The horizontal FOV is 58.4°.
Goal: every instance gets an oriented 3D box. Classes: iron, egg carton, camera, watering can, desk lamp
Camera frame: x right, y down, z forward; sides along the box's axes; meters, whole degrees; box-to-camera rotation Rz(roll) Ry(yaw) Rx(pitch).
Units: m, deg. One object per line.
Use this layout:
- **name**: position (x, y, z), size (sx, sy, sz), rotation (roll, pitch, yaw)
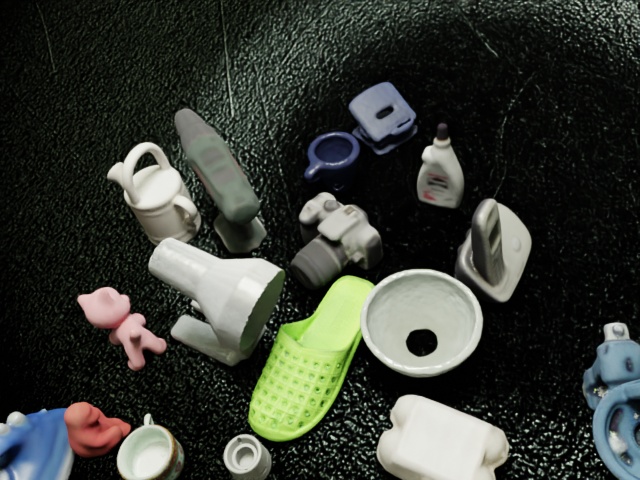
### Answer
- **iron**: position (-0.415, 0.309, 0.730), size (0.118, 0.142, 0.258), rotation (11, 55, 19)
- **egg carton**: position (0.150, 0.261, 0.709), size (0.150, 0.069, 0.107), rotation (16, 57, 22)
- **camera**: position (0.008, 0.003, 0.918), size (0.137, 0.101, 0.142), rotation (-40, 56, -20)
- **watering can**: position (-0.288, -0.082, 0.980), size (0.172, 0.194, 0.101), rotation (2, 53, 12)
- **desk lamp**: position (-0.142, 0.090, 0.805), size (0.202, 0.214, 0.118), rotation (18, 57, 23)

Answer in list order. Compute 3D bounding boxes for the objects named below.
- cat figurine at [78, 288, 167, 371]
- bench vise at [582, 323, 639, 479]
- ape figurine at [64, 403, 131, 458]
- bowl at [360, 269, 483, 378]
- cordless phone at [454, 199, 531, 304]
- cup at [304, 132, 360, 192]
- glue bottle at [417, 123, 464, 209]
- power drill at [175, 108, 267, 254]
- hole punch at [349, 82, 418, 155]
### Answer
- **cat figurine**: position (-0.307, 0.122, 0.872), size (0.127, 0.118, 0.067), rotation (35, 65, 31)
- **bench vise**: position (0.352, 0.179, 0.640), size (0.121, 0.220, 0.207), rotation (-18, 51, -3)
- **ape figurine**: position (-0.317, 0.254, 0.787), size (0.076, 0.092, 0.077), rotation (-33, 53, -15)
- **bowl**: position (0.142, 0.128, 0.812), size (0.167, 0.075, 0.167), rotation (-5, 52, 7)
- **cordless phone**: position (0.255, -0.010, 0.829), size (0.094, 0.185, 0.148), rotation (17, 57, 23)
- **cup**: position (0.021, -0.122, 1.018), size (0.091, 0.095, 0.118), rotation (31, 63, 30)
- **glue bottle**: position (0.197, -0.123, 0.936), size (0.078, 0.173, 0.037), rotation (11, 55, 19)
- **power drill**: position (-0.161, -0.083, 0.949), size (0.076, 0.209, 0.229), rotation (-30, 53, -13)
- **hole punch**: position (0.122, -0.233, 1.090), size (0.109, 0.091, 0.100), rotation (-34, 54, -16)
